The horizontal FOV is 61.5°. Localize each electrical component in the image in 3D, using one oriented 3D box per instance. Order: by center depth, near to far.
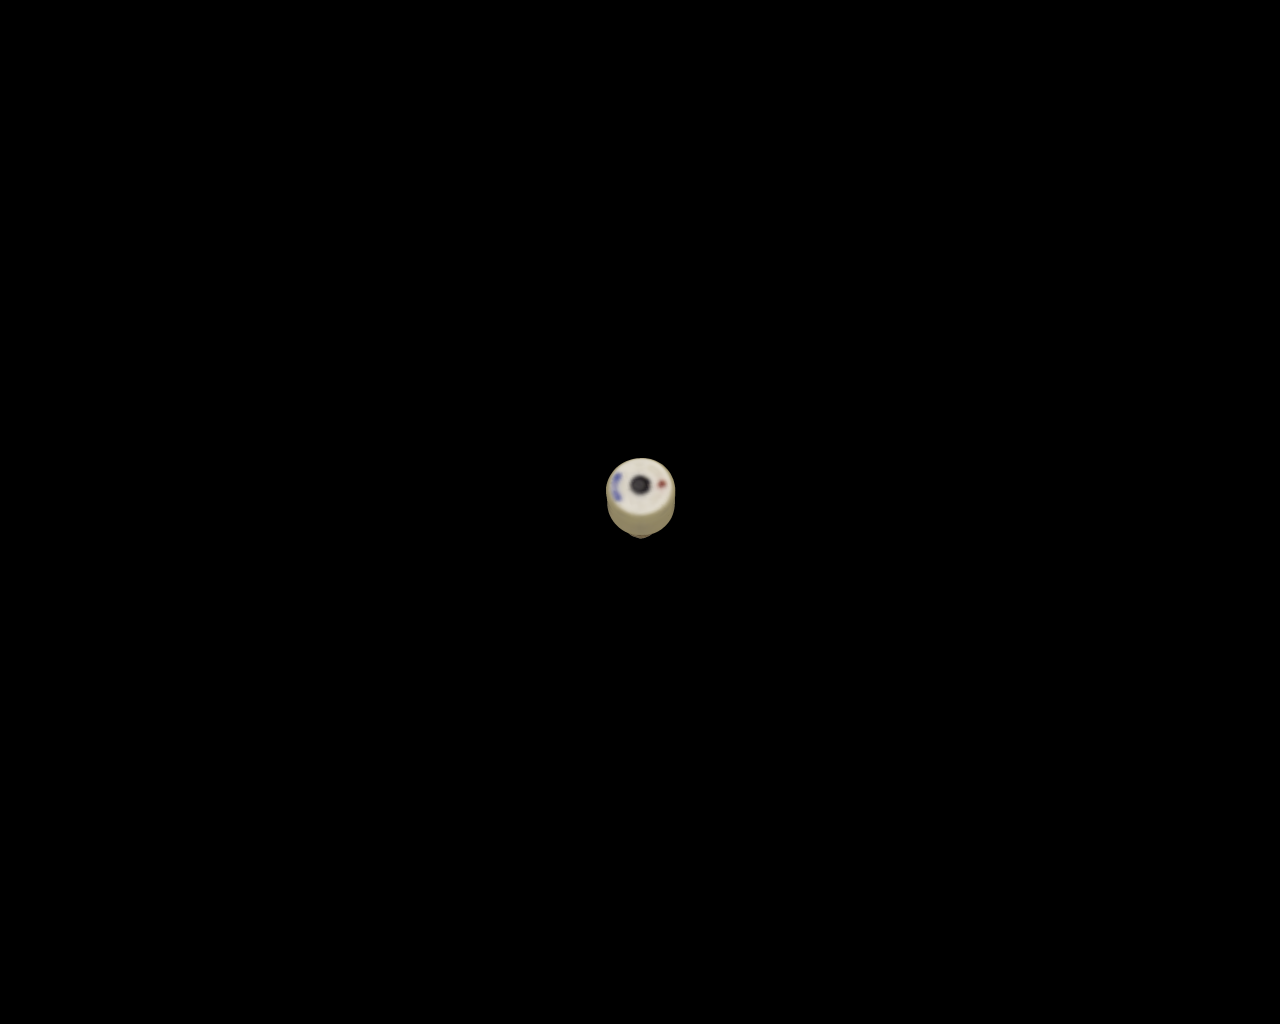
[{"bbox_3d":[0.001,-0.003,0.650,0.040,0.040,0.078,0,-22,0],"label":"electrical component"}]
